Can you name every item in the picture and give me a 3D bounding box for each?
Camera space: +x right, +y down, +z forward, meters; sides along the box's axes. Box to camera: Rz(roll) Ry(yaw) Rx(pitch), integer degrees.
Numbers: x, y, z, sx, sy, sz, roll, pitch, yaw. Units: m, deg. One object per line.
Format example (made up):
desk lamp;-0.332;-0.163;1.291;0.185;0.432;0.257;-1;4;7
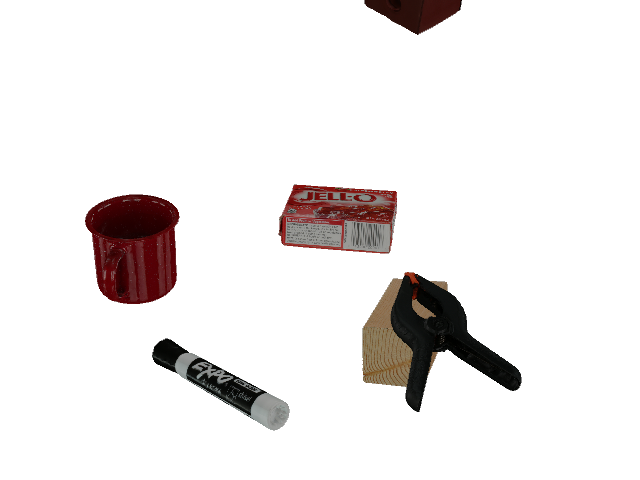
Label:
foam brick;0.069;-0.194;0.741;0.053;0.078;0.051;35;53;25
clamp;0.131;0.100;1.093;0.120;0.171;0.039;1;-44;-14
wood block;0.130;0.134;1.599;0.091;0.090;0.205;4;19;15
mug;-0.190;0.017;1.073;0.093;0.081;0.117;6;32;8
gelatin box;0.016;-0.019;0.863;0.089;0.030;0.073;5;23;6
marker;-0.067;0.089;0.679;0.121;0.020;0.020;21;14;42
